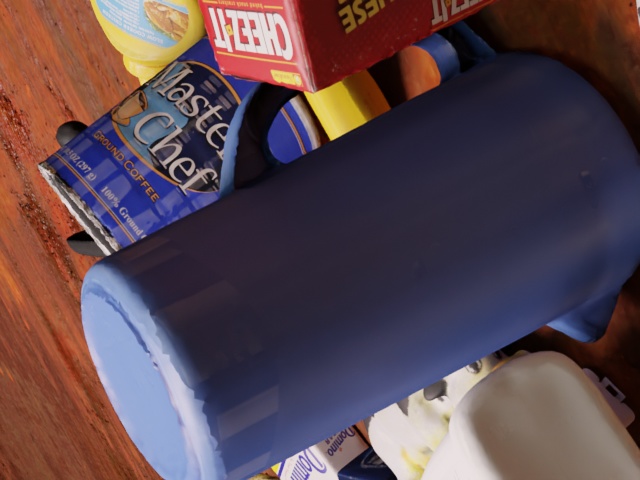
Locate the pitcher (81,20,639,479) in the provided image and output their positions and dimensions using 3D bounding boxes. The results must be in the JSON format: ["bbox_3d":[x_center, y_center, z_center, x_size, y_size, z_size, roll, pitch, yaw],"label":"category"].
[{"bbox_3d":[0.016,0.003,0.486,0.149,0.242,0.145,41,145,38],"label":"pitcher"}]

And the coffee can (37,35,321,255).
[{"bbox_3d":[-0.084,-0.049,0.653,0.103,0.140,0.103,47,167,14],"label":"coffee can"}]

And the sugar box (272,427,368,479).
[{"bbox_3d":[-0.035,0.134,0.862,0.176,0.048,0.093,53,148,11],"label":"sugar box"}]

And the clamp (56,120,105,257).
[{"bbox_3d":[-0.136,0.001,0.784,0.172,0.039,0.120,42,147,23],"label":"clamp"}]

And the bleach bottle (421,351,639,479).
[{"bbox_3d":[0.087,0.141,0.550,0.102,0.068,0.251,57,162,15],"label":"bleach bottle"}]

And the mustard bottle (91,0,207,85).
[{"bbox_3d":[-0.105,-0.171,0.676,0.096,0.058,0.192,28,141,14],"label":"mustard bottle"}]

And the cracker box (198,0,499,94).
[{"bbox_3d":[0.013,-0.186,0.398,0.072,0.164,0.213,20,132,49],"label":"cracker box"}]

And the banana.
[{"bbox_3d":[0.029,-0.039,0.601,0.037,0.069,0.197,-13,123,28],"label":"banana"}]
